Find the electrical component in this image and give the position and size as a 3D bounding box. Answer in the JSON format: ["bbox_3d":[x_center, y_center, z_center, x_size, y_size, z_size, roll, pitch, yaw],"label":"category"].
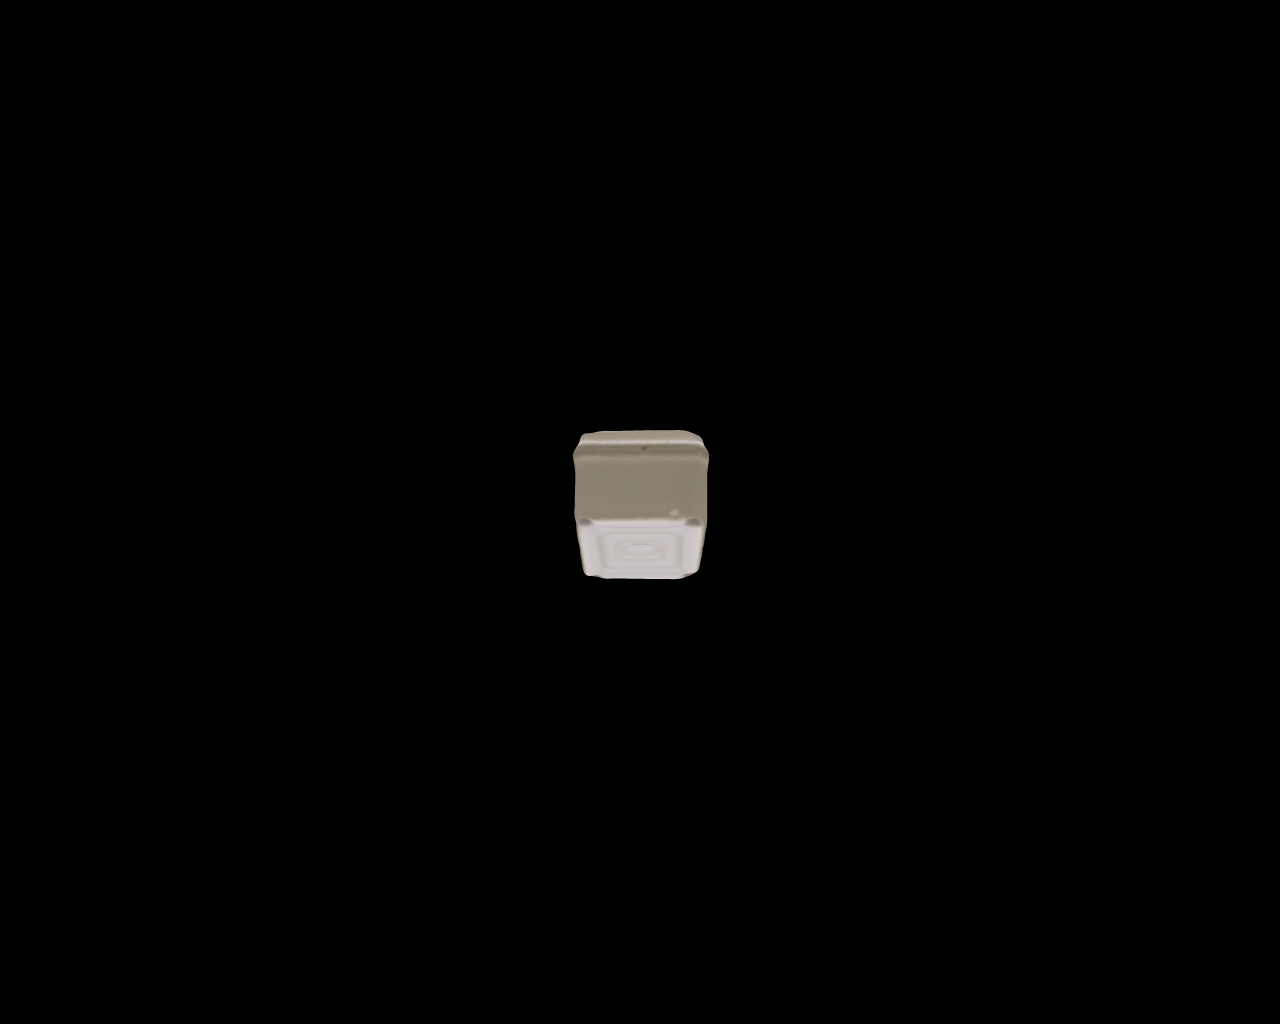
[{"bbox_3d":[0.001,-0.003,0.650,0.078,0.057,0.113,0,-21,0],"label":"electrical component"}]
